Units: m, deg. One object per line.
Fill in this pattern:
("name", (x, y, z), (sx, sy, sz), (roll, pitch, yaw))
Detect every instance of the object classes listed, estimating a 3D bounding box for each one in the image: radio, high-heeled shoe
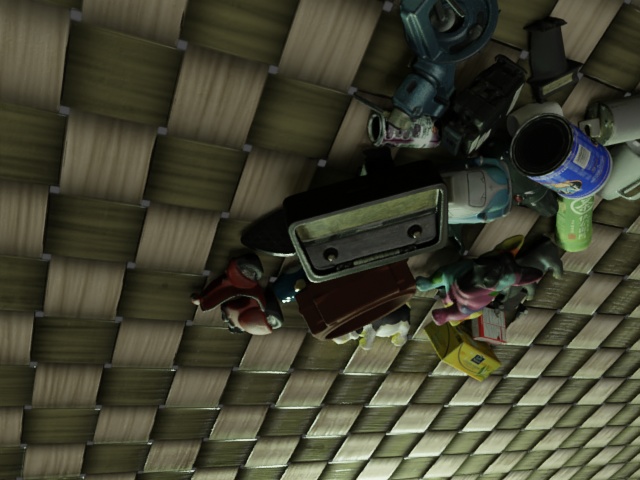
("radio", (0.071, -0.025, 0.794), (0.230, 0.073, 0.130), (-14, 131, 2))
("high-heeled shoe", (-0.002, -0.003, 0.931), (0.249, 0.086, 0.145), (-4, 164, 7))

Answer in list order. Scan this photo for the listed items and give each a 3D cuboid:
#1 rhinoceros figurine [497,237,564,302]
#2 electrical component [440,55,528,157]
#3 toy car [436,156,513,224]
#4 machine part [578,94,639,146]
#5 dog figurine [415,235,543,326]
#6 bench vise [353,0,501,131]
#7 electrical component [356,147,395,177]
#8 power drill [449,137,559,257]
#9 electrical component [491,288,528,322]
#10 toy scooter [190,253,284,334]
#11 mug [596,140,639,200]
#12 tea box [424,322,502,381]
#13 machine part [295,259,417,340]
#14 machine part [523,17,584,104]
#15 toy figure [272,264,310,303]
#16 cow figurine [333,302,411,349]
("rhinoceros figurine", (0.411, 0.071, 1.115), (0.190, 0.073, 0.112), (-35, 132, 10))
("electrical component", (0.236, -0.188, 0.797), (0.134, 0.058, 0.114), (-46, 162, -10))
("toy car", (0.219, -0.080, 0.861), (0.162, 0.109, 0.103), (-2, 179, 30))
("machine part", (0.554, -0.215, 0.928), (0.243, 0.079, 0.079), (-12, 131, -9))
("dog figurine", (0.306, 0.075, 1.004), (0.219, 0.108, 0.191), (-32, 156, 33))
("bench vise", (0.141, -0.256, 0.690), (0.223, 0.129, 0.240), (-45, 161, 9))
("electrical component", (0.089, -0.085, 0.867), (0.048, 0.075, 0.119), (-9, 149, -10))
("power drill", (0.314, -0.062, 0.968), (0.207, 0.086, 0.231), (-34, 130, 15))
("electrical component", (0.425, 0.139, 1.195), (0.102, 0.045, 0.078), (20, 121, -32))
("toy scooter", (-0.147, 0.109, 0.947), (0.135, 0.075, 0.183), (-21, 129, -2))
("mug", (0.565, -0.118, 0.999), (0.081, 0.110, 0.107), (5, 140, -28))
("tea box", (0.322, 0.241, 1.209), (0.068, 0.098, 0.169), (-44, 127, 17))
("machine part", (0.068, 0.100, 0.951), (0.201, 0.087, 0.201), (-25, 163, 1))
("machine part", (0.359, -0.281, 0.832), (0.084, 0.039, 0.138), (-26, 134, 13))
("toy figure", (-0.009, 0.061, 0.962), (0.154, 0.064, 0.057), (-28, 125, 1))
("cow figurine", (0.104, 0.165, 1.087), (0.167, 0.068, 0.098), (-1, 123, -23))
